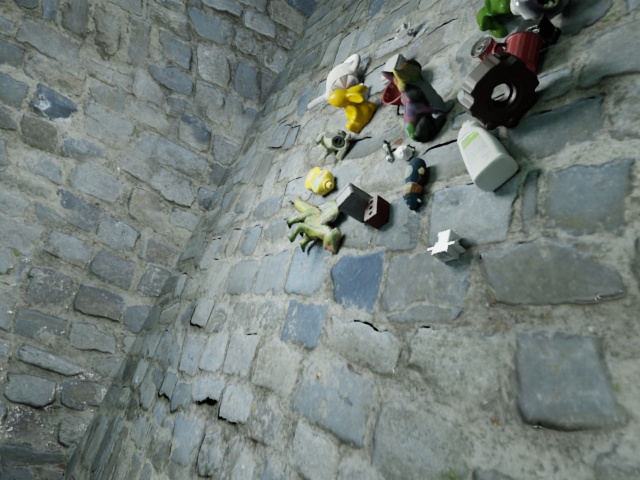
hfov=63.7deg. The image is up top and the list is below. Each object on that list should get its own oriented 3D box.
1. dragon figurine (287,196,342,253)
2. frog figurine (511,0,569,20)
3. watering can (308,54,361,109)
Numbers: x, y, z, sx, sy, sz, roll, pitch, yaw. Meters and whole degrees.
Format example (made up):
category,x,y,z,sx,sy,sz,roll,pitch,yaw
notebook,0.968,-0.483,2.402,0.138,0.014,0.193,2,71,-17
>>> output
category,x,y,z,sx,sy,sz,roll,pitch,yaw
dragon figurine,0.005,-0.090,1.793,0.241,0.120,0.420,-29,37,18
frog figurine,0.555,-0.606,1.313,0.160,0.137,0.123,-17,-82,-80
watering can,0.066,-0.667,2.271,0.342,0.103,0.230,-45,29,27
